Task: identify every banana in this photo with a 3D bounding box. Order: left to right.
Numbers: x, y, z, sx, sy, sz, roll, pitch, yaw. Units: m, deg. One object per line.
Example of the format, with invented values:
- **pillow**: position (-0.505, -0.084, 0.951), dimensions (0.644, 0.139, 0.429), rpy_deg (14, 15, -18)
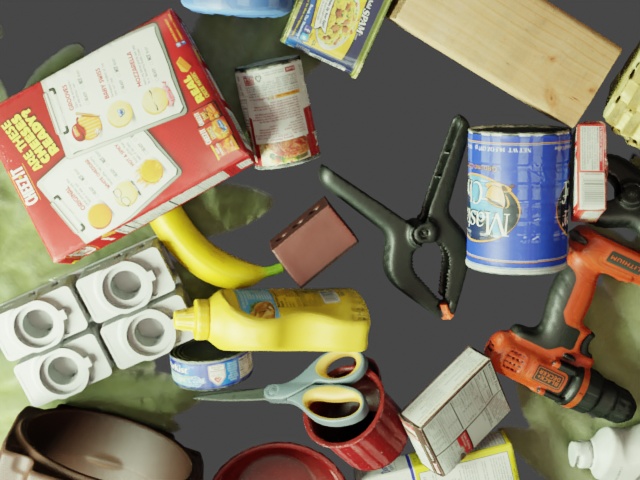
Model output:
- **banana**: position (-0.130, -0.010, 1.098), dimensions (0.197, 0.037, 0.069), rpy_deg (43, 76, -14)

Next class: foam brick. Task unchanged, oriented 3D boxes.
- **foam brick**: position (-0.007, 0.001, 1.100), dimensions (0.078, 0.053, 0.051), rpy_deg (-39, 103, 4)

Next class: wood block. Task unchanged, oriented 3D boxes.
- **wood block**: position (0.176, -0.204, 1.047), dimensions (0.206, 0.091, 0.090), rpy_deg (29, 99, -10)

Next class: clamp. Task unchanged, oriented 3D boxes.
- **clamp**: position (0.110, -0.019, 1.112), dimensions (0.164, 0.036, 0.210), rpy_deg (-27, 107, -5)
- **clamp**: position (0.323, -0.033, 1.106), dimensions (0.171, 0.039, 0.120), rpy_deg (9, 71, 5)

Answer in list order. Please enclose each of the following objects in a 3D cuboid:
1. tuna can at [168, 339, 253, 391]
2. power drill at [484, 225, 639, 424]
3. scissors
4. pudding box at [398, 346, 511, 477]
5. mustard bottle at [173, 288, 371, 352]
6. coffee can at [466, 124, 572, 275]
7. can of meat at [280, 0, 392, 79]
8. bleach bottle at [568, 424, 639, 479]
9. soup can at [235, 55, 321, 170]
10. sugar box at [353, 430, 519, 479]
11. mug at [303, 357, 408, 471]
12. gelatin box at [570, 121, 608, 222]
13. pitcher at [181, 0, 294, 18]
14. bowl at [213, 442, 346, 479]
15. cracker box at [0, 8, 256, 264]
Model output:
- **tuna can**: position (-0.112, 0.124, 1.103), dimensions (0.086, 0.086, 0.034), rpy_deg (-6, 106, -3)
- **power drill**: position (0.292, 0.092, 1.142), dimensions (0.184, 0.057, 0.188), rpy_deg (25, 99, -13)
- **scissors**: position (-0.034, 0.146, 1.121), dimensions (0.096, 0.202, 0.016), rpy_deg (-64, 144, -27)
- **pudding box**: position (0.144, 0.182, 1.127), dimensions (0.113, 0.039, 0.090), rpy_deg (-42, 129, -20)
- **mustard bottle**: position (-0.052, 0.080, 1.078), dimensions (0.191, 0.096, 0.058), rpy_deg (1, 110, -14)
- **coffee can**: position (0.200, -0.043, 1.077), dimensions (0.102, 0.103, 0.140), rpy_deg (-1, 100, -4)
- **can of meat**: position (0.017, -0.222, 1.048), dimensions (0.084, 0.057, 0.102), rpy_deg (23, 100, -7)
- **bleach bottle**: position (0.401, 0.230, 1.171), dimensions (0.250, 0.068, 0.103), rpy_deg (1, 131, -4)
- **soup can**: position (-0.042, -0.127, 1.059), dimensions (0.068, 0.068, 0.102), rpy_deg (-12, 103, -2)
- **sugar box**: position (0.132, 0.278, 1.179), dimensions (0.176, 0.048, 0.093), rpy_deg (-13, 103, 2)
- **mug**: position (0.044, 0.181, 1.125), dimensions (0.093, 0.117, 0.081), rpy_deg (-9, 143, 27)
- **gelatin box**: position (0.266, -0.067, 1.060), dimensions (0.030, 0.073, 0.089), rpy_deg (1, 82, 7)
- **pitcher**: position (-0.082, -0.334, 0.986), dimensions (0.144, 0.149, 0.243), rpy_deg (-5, 108, -28)
- **bowl**: position (-0.046, 0.285, 1.160), dimensions (0.162, 0.055, 0.162), rpy_deg (-1, 103, -4)
- **cracker box**: position (-0.192, -0.097, 1.033), dimensions (0.214, 0.072, 0.164), rpy_deg (-29, 84, 3)
